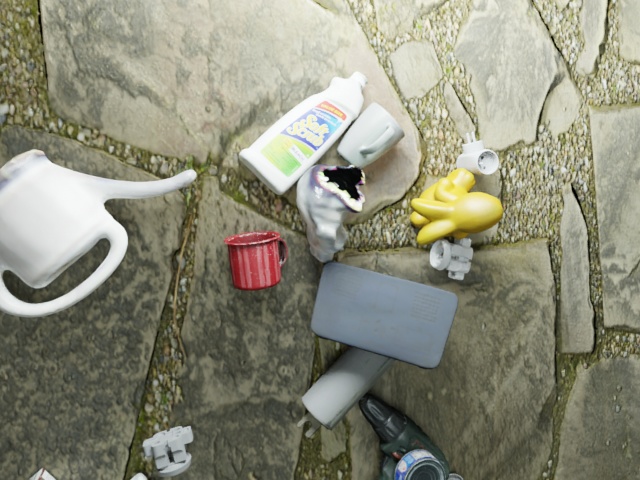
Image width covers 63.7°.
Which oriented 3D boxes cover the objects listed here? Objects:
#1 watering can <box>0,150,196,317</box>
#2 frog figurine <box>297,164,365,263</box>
[{"bbox_3d":[-0.378,-0.046,0.782,0.349,0.104,0.223,-45,101,-6],"label":"watering can"},{"bbox_3d":[0.003,-0.044,0.870,0.122,0.140,0.156,9,132,-28],"label":"frog figurine"}]
